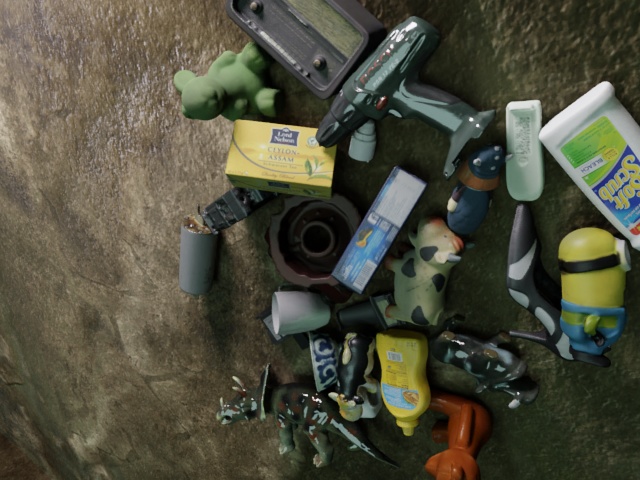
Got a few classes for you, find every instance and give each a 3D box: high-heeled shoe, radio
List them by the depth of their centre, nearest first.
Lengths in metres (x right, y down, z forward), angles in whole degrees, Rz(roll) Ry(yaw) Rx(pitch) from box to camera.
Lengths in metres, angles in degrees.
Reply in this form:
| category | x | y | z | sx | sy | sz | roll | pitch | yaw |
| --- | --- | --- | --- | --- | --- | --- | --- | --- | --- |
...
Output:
| category | x | y | z | sx | sy | sz | roll | pitch | yaw |
| --- | --- | --- | --- | --- | --- | --- | --- | --- | --- |
| high-heeled shoe | 0.346 | 0.066 | 0.773 | 0.145 | 0.086 | 0.248 | 2 | 116 | 22 |
| radio | -0.027 | -0.326 | 0.796 | 0.229 | 0.073 | 0.131 | 44 | 130 | 6 |

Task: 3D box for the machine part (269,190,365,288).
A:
| category | x | y | z | sx | sy | sz | roll | pitch | yaw |
| --- | --- | --- | --- | --- | --- | --- | --- | --- | --- |
| machine part | -0.002 | -0.003 | 0.928 | 0.180 | 0.056 | 0.179 | 1 | 95 | 14 |

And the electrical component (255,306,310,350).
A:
| category | x | y | z | sx | sy | sz | roll | pitch | yaw |
| --- | --- | --- | --- | --- | --- | --- | --- | --- | --- |
| electrical component | -0.071 | 0.186 | 1.124 | 0.075 | 0.048 | 0.119 | -33 | 90 | 41 |

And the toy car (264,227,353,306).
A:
| category | x | y | z | sx | sy | sz | roll | pitch | yaw |
| --- | --- | --- | --- | --- | --- | --- | --- | --- | --- |
| toy car | -0.020 | 0.043 | 1.010 | 0.202 | 0.053 | 0.089 | 40 | 150 | 9 |

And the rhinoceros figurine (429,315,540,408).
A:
| category | x | y | z | sx | sy | sz | roll | pitch | yaw |
| --- | --- | --- | --- | --- | --- | --- | --- | --- | --- |
| rhinoceros figurine | 0.272 | 0.207 | 0.897 | 0.190 | 0.073 | 0.112 | 27 | 126 | 19 |

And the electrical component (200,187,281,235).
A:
| category | x | y | z | sx | sy | sz | roll | pitch | yaw |
| --- | --- | --- | --- | --- | --- | --- | --- | --- | --- |
| electrical component | -0.138 | -0.073 | 0.983 | 0.134 | 0.115 | 0.058 | -25 | 102 | 41 |

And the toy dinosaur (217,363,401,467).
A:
| category | x | y | z | sx | sy | sz | roll | pitch | yaw |
| --- | --- | --- | --- | --- | --- | --- | --- | --- | --- |
| toy dinosaur | -0.024 | 0.370 | 1.159 | 0.405 | 0.131 | 0.192 | -2 | 115 | 27 |

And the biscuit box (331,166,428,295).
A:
| category | x | y | z | sx | sy | sz | roll | pitch | yaw |
| --- | --- | --- | --- | --- | --- | --- | --- | --- | --- |
| biscuit box | 0.093 | -0.015 | 0.843 | 0.059 | 0.063 | 0.202 | 31 | 102 | 6 |

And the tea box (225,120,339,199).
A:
| category | x | y | z | sx | sy | sz | roll | pitch | yaw |
| --- | --- | --- | --- | --- | --- | --- | --- | --- | --- |
| tea box | -0.058 | -0.129 | 0.866 | 0.170 | 0.068 | 0.098 | 6 | 77 | 4 |

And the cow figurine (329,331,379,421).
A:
| category | x | y | z | sx | sy | sz | roll | pitch | yaw |
| --- | --- | --- | --- | --- | --- | --- | --- | --- | --- |
| cow figurine | 0.063 | 0.255 | 1.002 | 0.068 | 0.098 | 0.167 | 9 | 83 | 33 |

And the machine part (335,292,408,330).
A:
| category | x | y | z | sx | sy | sz | roll | pitch | yaw |
| --- | --- | --- | --- | --- | --- | --- | --- | --- | --- |
| machine part | 0.091 | 0.138 | 1.002 | 0.139 | 0.039 | 0.084 | -20 | 111 | 37 |

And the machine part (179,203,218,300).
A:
| category | x | y | z | sx | sy | sz | roll | pitch | yaw |
| --- | --- | --- | --- | --- | --- | --- | --- | --- | --- |
| machine part | -0.260 | 0.032 | 1.145 | 0.079 | 0.079 | 0.243 | 26 | 126 | 19 |

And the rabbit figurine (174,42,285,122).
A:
| category | x | y | z | sx | sy | sz | roll | pitch | yaw |
| --- | --- | --- | --- | --- | --- | --- | --- | --- | --- |
| rabbit figurine | -0.165 | -0.246 | 0.868 | 0.159 | 0.170 | 0.121 | 6 | 117 | 30 |

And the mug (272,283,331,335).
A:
| category | x | y | z | sx | sy | sz | roll | pitch | yaw |
| --- | --- | --- | --- | --- | --- | --- | --- | --- | --- |
| mug | -0.037 | 0.132 | 1.047 | 0.107 | 0.110 | 0.080 | 1 | 132 | -14 |

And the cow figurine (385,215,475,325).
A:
| category | x | y | z | sx | sy | sz | roll | pitch | yaw |
| --- | --- | --- | --- | --- | --- | --- | --- | --- | --- |
| cow figurine | 0.174 | 0.052 | 0.869 | 0.127 | 0.085 | 0.194 | 16 | 121 | 32 |

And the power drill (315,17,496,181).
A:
| category | x | y | z | sx | sy | sz | roll | pitch | yaw |
| --- | --- | --- | --- | --- | --- | --- | --- | --- | --- |
| power drill | 0.126 | -0.175 | 0.767 | 0.207 | 0.086 | 0.232 | 41 | 117 | 12 |

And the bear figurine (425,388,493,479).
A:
| category | x | y | z | sx | sy | sz | roll | pitch | yaw |
| --- | --- | --- | --- | --- | --- | --- | --- | --- | --- |
| bear figurine | 0.228 | 0.368 | 0.935 | 0.132 | 0.196 | 0.120 | 0 | 118 | 34 |

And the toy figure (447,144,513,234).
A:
| category | x | y | z | sx | sy | sz | roll | pitch | yaw |
| --- | --- | --- | --- | --- | --- | --- | --- | --- | --- |
| toy figure | 0.222 | -0.076 | 0.772 | 0.058 | 0.064 | 0.154 | 39 | 141 | 30 |

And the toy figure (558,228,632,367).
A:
| category | x | y | z | sx | sy | sz | roll | pitch | yaw |
| --- | --- | --- | --- | --- | --- | --- | --- | --- | --- |
| toy figure | 0.361 | 0.074 | 0.716 | 0.082 | 0.089 | 0.180 | -148 | 61 | -72 |
